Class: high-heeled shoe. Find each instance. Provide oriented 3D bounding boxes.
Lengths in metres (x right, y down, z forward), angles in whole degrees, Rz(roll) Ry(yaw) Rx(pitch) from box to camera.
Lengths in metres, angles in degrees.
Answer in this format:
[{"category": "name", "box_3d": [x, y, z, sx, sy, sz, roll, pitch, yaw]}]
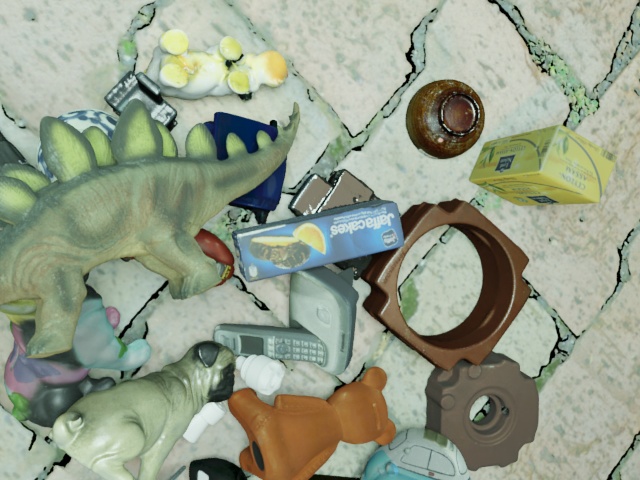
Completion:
[{"category": "high-heeled shoe", "box_3d": [-0.152, 0.413, 0.701, 0.145, 0.086, 0.248, 28, 89, -1]}]

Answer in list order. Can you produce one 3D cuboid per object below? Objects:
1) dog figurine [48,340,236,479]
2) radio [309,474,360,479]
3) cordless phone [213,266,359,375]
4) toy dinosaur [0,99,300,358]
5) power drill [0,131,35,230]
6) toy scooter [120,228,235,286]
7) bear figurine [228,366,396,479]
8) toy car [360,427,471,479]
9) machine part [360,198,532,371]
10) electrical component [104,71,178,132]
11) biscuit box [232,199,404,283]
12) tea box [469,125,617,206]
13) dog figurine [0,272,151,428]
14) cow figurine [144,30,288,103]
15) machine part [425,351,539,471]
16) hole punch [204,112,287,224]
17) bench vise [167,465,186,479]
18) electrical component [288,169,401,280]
[{"category": "dog figurine", "box_3d": [-0.188, 0.173, 0.609, 0.121, 0.172, 0.190, 24, 63, 20]}, {"category": "radio", "box_3d": [0.056, 0.410, 0.749, 0.230, 0.073, 0.131, 11, 92, -12]}, {"category": "cordless phone", "box_3d": [-0.046, 0.098, 0.690, 0.184, 0.089, 0.146, 2, 126, 0]}, {"category": "toy dinosaur", "box_3d": [-0.170, -0.031, 0.523, 0.471, 0.105, 0.198, -26, 97, -41]}, {"category": "power drill", "box_3d": [-0.401, -0.009, 0.601, 0.207, 0.086, 0.232, -45, 107, -30]}, {"category": "toy scooter", "box_3d": [-0.183, 0.007, 0.636, 0.184, 0.135, 0.075, 26, 85, -15]}, {"category": "bear figurine", "box_3d": [-0.006, 0.238, 0.716, 0.196, 0.132, 0.120, -17, 99, -30]}, {"category": "toy car", "box_3d": [0.139, 0.309, 0.722, 0.162, 0.109, 0.102, 11, 92, 17]}, {"category": "machine part", "box_3d": [0.173, 0.060, 0.749, 0.201, 0.087, 0.201, 39, 86, -12]}, {"category": "electrical component", "box_3d": [-0.207, -0.154, 0.630, 0.075, 0.119, 0.048, 41, 83, -15]}, {"category": "biscuit box", "box_3d": [-0.001, -0.002, 0.657, 0.203, 0.063, 0.059, -13, 98, -12]}, {"category": "tea box", "box_3d": [0.292, -0.095, 0.726, 0.098, 0.170, 0.068, 24, 86, -12]}, {"category": "dog figurine", "box_3d": [-0.300, 0.097, 0.570, 0.191, 0.109, 0.219, -44, 146, -9]}, {"category": "cow figurine", "box_3d": [-0.128, -0.204, 0.669, 0.167, 0.098, 0.068, -5, 89, -32]}, {"category": "machine part", "box_3d": [0.239, 0.250, 0.791, 0.179, 0.056, 0.179, -1, 94, -14]}, {"category": "hole punch", "box_3d": [-0.097, -0.095, 0.677, 0.116, 0.092, 0.142, 8, 88, -18]}, {"category": "bench vise", "box_3d": [-0.231, 0.399, 0.647, 0.224, 0.129, 0.240, 33, 100, 0]}, {"category": "electrical component", "box_3d": [0.025, -0.028, 0.724, 0.134, 0.058, 0.115, 35, 83, -13]}]
